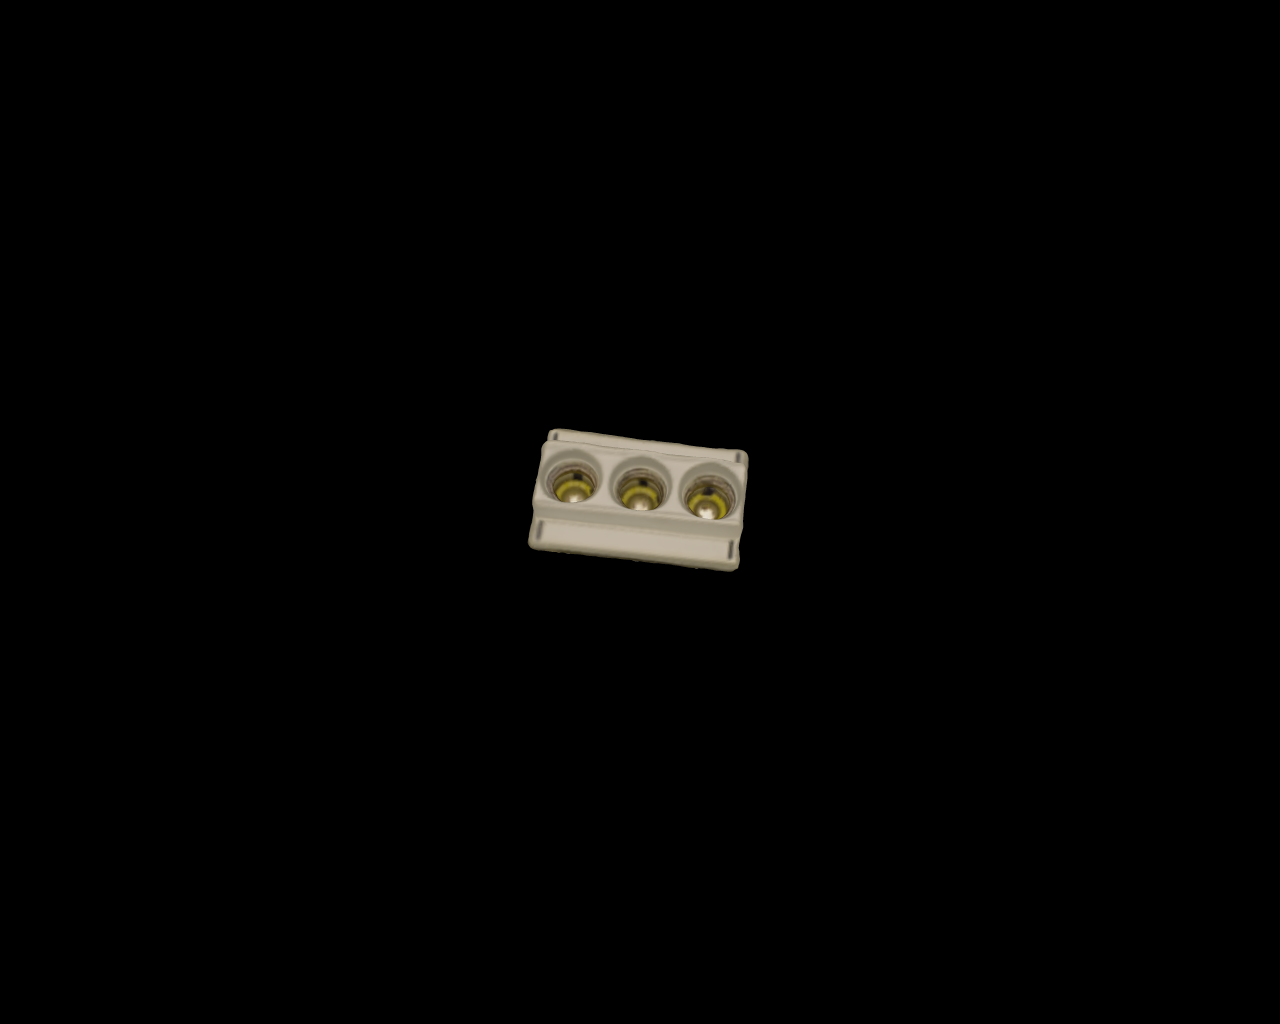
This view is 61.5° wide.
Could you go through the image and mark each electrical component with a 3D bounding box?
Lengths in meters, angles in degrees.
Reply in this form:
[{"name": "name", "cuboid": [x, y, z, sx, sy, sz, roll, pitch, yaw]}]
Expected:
[{"name": "electrical component", "cuboid": [0.001, -0.003, 0.650, 0.121, 0.079, 0.063, 6, -27, 3]}]
